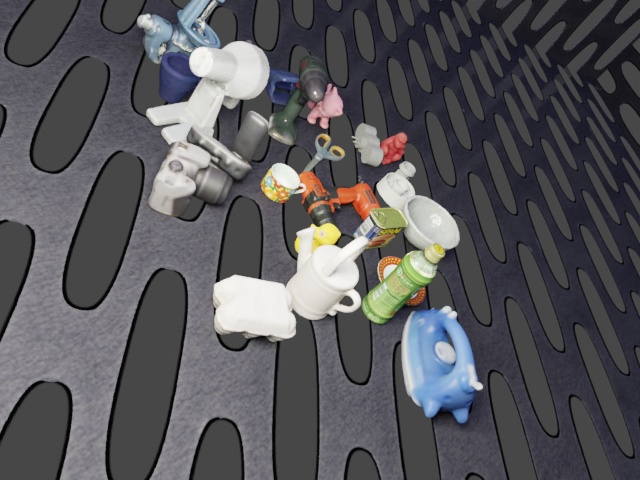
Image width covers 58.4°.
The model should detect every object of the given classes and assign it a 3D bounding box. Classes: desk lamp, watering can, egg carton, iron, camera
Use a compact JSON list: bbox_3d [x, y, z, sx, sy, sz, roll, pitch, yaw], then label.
[{"bbox_3d":[-0.228,-0.318,1.206,0.118,0.213,0.204,48,40,11],"label":"desk lamp"},{"bbox_3d":[0.016,0.053,1.063,0.173,0.193,0.101,36,39,-4],"label":"watering can"},{"bbox_3d":[-0.113,0.121,0.997,0.151,0.069,0.107,12,46,-29],"label":"egg carton"},{"bbox_3d":[0.243,0.217,1.127,0.119,0.141,0.258,17,45,-25],"label":"iron"},{"bbox_3d":[-0.239,-0.115,1.096,0.137,0.100,0.143,24,42,-18],"label":"camera"}]

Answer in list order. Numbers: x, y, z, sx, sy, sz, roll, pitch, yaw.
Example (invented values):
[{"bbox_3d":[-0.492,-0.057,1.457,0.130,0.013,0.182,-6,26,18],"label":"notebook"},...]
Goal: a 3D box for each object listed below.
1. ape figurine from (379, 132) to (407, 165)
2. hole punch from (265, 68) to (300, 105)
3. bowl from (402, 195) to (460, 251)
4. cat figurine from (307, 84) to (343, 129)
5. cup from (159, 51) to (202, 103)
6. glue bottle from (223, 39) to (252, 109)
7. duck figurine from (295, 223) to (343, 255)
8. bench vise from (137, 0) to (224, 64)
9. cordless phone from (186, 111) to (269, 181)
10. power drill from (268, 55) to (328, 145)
[{"bbox_3d":[0.206,-0.259,1.584,0.078,0.092,0.076,19,44,-23],"label":"ape figurine"},{"bbox_3d":[-0.087,-0.415,1.503,0.109,0.091,0.101,0,54,-38],"label":"hole punch"},{"bbox_3d":[0.260,-0.026,1.422,0.168,0.074,0.167,21,43,-21],"label":"bowl"},{"bbox_3d":[0.021,-0.362,1.517,0.067,0.117,0.127,18,44,-23],"label":"cat figurine"},{"bbox_3d":[-0.305,-0.344,1.264,0.118,0.094,0.091,29,41,-13],"label":"cup"},{"bbox_3d":[-0.197,-0.393,1.333,0.078,0.173,0.037,36,39,-3],"label":"glue bottle"},{"bbox_3d":[0.011,0.004,1.190,0.105,0.086,0.077,27,41,-15],"label":"duck figurine"},{"bbox_3d":[-0.299,-0.496,1.313,0.121,0.219,0.208,50,40,12],"label":"bench vise"},{"bbox_3d":[-0.186,-0.209,1.160,0.148,0.184,0.094,34,40,-6],"label":"cordless phone"},{"bbox_3d":[-0.045,-0.333,1.367,0.076,0.208,0.229,22,43,-20],"label":"power drill"}]
